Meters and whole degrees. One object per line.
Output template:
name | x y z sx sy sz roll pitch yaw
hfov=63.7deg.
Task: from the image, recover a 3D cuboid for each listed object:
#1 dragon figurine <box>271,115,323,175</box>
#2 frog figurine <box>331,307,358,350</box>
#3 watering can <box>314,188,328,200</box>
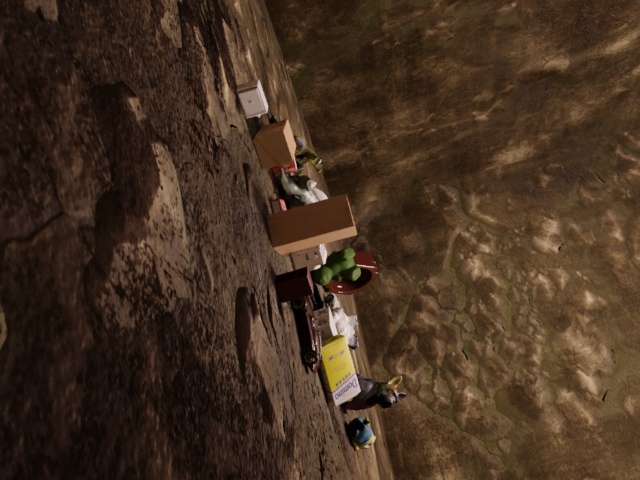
dragon figurine | -0.107 -0.334 1.795 0.123 0.245 0.404 -37 -18 -8
frog figurine | 0.046 0.286 1.674 0.123 0.138 0.158 11 -10 41
watering can | 0.006 -0.100 1.991 0.103 0.230 0.342 -32 -53 22
